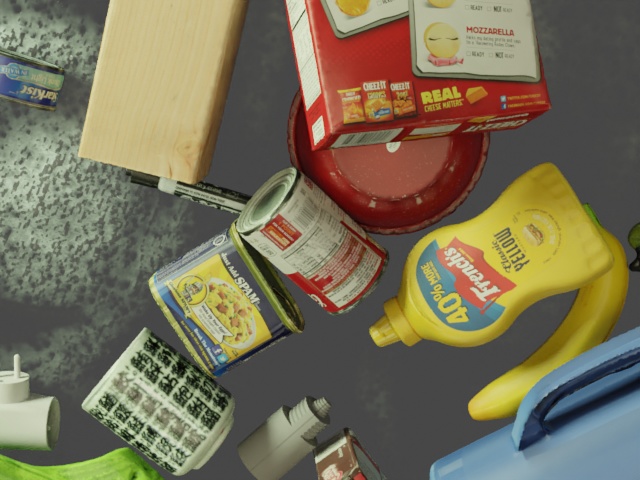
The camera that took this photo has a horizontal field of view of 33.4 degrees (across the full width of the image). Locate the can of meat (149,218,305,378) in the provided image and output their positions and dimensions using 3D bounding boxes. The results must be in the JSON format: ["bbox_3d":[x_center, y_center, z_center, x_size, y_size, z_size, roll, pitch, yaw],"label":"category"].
[{"bbox_3d":[-0.074,0.048,0.846,0.084,0.057,0.102,-31,97,8],"label":"can of meat"}]

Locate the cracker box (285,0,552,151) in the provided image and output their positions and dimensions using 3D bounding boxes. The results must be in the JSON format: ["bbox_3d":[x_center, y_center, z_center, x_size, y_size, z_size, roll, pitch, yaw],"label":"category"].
[{"bbox_3d":[0.058,-0.178,0.755,0.164,0.072,0.214,-9,83,-15],"label":"cracker box"}]

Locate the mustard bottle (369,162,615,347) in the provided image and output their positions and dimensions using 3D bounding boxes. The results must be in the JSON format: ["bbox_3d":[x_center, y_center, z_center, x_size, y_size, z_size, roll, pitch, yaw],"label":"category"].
[{"bbox_3d":[0.123,0.028,0.829,0.192,0.058,0.096,-32,75,12],"label":"mustard bottle"}]

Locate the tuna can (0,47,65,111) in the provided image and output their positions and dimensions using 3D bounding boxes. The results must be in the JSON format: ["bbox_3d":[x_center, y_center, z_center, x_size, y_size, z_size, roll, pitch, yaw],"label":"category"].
[{"bbox_3d":[-0.238,-0.126,0.807,0.086,0.086,0.034,17,97,-1],"label":"tuna can"}]

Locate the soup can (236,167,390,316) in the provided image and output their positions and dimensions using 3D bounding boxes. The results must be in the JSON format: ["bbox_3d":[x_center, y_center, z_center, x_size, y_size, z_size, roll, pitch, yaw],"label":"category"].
[{"bbox_3d":[-0.005,0.001,0.817,0.068,0.068,0.102,-45,111,8],"label":"soup can"}]

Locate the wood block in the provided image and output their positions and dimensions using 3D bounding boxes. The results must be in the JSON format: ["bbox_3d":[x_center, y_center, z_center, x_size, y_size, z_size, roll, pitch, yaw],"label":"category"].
[{"bbox_3d":[-0.107,-0.155,0.796,0.091,0.090,0.206,14,100,-1],"label":"wood block"}]

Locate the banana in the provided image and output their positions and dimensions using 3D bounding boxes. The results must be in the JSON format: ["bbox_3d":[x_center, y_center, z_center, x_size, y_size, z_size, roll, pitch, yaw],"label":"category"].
[{"bbox_3d":[0.194,0.072,0.855,0.070,0.037,0.198,31,97,26],"label":"banana"}]

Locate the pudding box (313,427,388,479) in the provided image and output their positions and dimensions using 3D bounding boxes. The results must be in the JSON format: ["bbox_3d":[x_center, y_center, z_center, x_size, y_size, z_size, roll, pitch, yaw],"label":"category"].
[{"bbox_3d":[0.037,0.204,0.839,0.039,0.113,0.090,-36,97,2],"label":"pudding box"}]

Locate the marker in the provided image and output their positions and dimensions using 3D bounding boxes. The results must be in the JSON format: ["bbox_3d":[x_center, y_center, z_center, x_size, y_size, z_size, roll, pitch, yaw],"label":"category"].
[{"bbox_3d":[-0.096,-0.038,0.850,0.121,0.020,0.020,17,99,-1],"label":"marker"}]

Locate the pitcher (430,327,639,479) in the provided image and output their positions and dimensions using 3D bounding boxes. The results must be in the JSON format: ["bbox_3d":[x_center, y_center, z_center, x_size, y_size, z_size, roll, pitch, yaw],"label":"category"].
[{"bbox_3d":[0.208,0.170,0.822,0.243,0.145,0.149,-25,75,8],"label":"pitcher"}]

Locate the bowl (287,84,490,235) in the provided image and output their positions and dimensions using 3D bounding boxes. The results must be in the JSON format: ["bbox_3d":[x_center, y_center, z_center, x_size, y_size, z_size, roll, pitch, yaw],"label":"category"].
[{"bbox_3d":[0.054,-0.079,0.822,0.162,0.055,0.162,0,100,2],"label":"bowl"}]
